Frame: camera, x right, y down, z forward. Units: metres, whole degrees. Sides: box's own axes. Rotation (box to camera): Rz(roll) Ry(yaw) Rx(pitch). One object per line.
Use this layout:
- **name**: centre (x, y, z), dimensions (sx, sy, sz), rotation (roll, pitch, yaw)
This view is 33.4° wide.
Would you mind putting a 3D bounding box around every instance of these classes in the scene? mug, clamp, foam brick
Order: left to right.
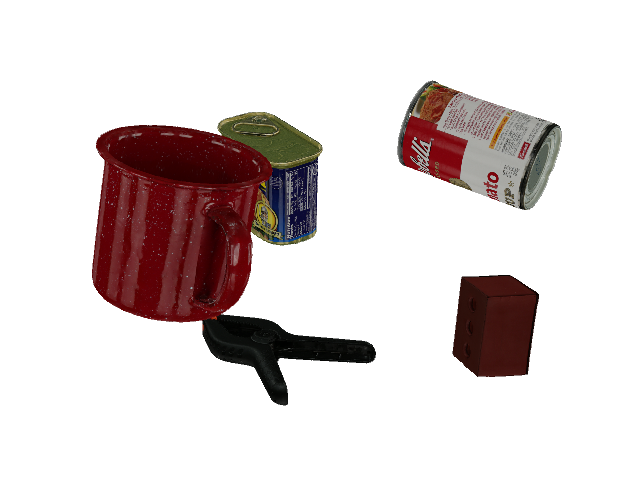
- **mug**: centre (-0.071, -0.004, 0.565), dimensions (0.093, 0.081, 0.117), rotation (-6, 28, -38)
- **clamp**: centre (-0.065, 0.127, 1.219), dimensions (0.210, 0.036, 0.164), rotation (14, 21, 30)
- **foam brick**: centre (0.153, 0.075, 0.940), dimensions (0.051, 0.078, 0.053), rotation (-3, 18, -20)

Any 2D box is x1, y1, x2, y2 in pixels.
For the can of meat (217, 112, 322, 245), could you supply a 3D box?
- **can of meat**: centre (-0.045, -0.053, 0.928), dimensions (0.057, 0.084, 0.102), rotation (-20, 37, -31)

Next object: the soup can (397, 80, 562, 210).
- **soup can**: centre (0.118, -0.070, 0.788), dimensions (0.102, 0.068, 0.068), rotation (23, 9, 23)
